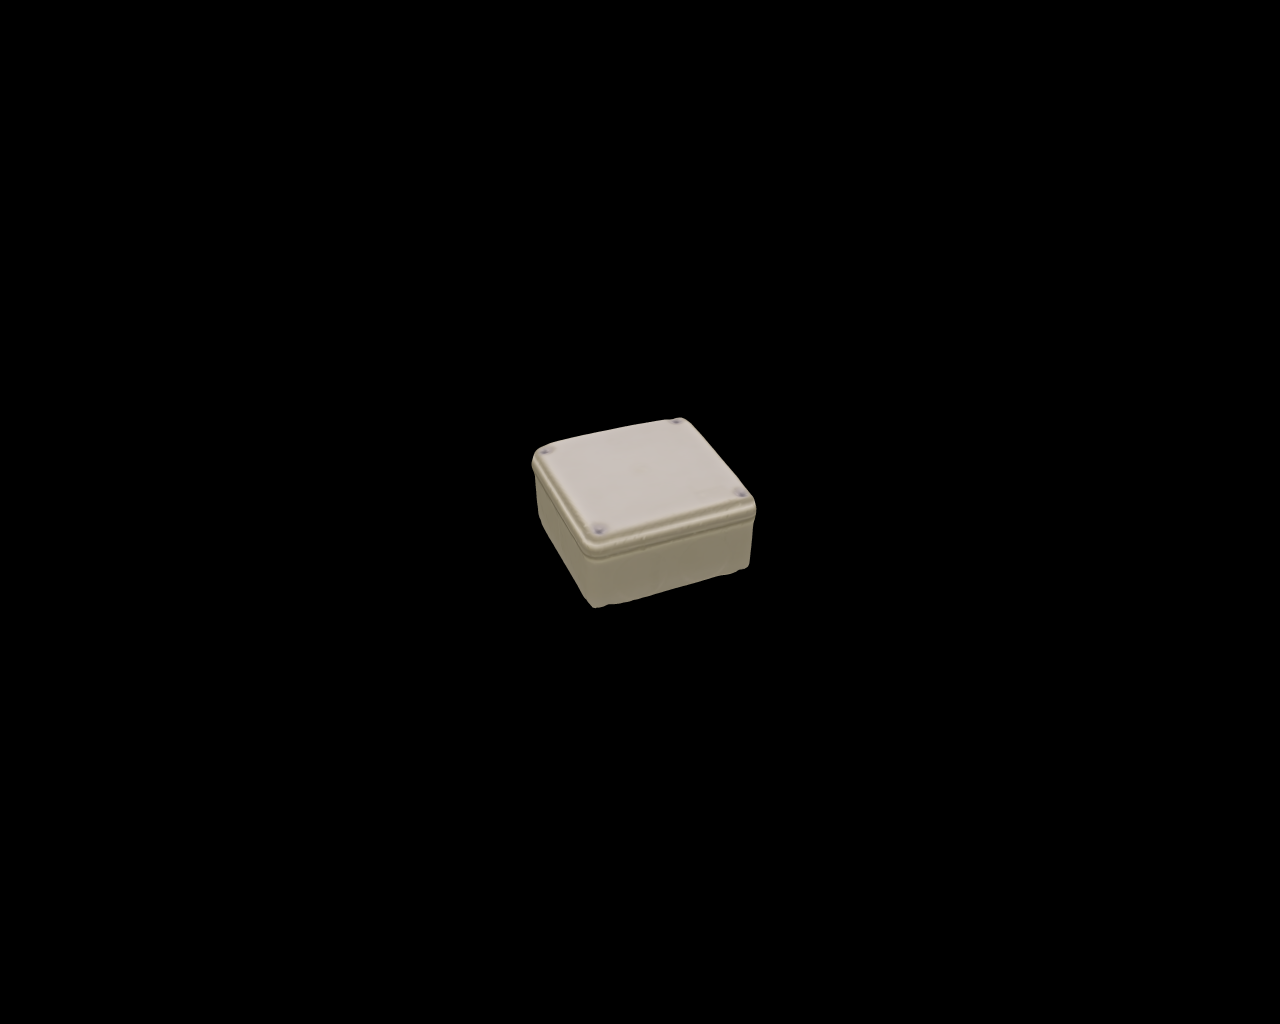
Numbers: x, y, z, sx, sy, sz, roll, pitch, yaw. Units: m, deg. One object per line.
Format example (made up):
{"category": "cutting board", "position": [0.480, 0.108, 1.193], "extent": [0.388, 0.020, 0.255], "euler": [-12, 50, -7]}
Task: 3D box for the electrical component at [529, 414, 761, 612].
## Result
{"category": "electrical component", "position": [0.001, -0.003, 0.650], "extent": [0.109, 0.056, 0.109], "euler": [-13, 38, -18]}
